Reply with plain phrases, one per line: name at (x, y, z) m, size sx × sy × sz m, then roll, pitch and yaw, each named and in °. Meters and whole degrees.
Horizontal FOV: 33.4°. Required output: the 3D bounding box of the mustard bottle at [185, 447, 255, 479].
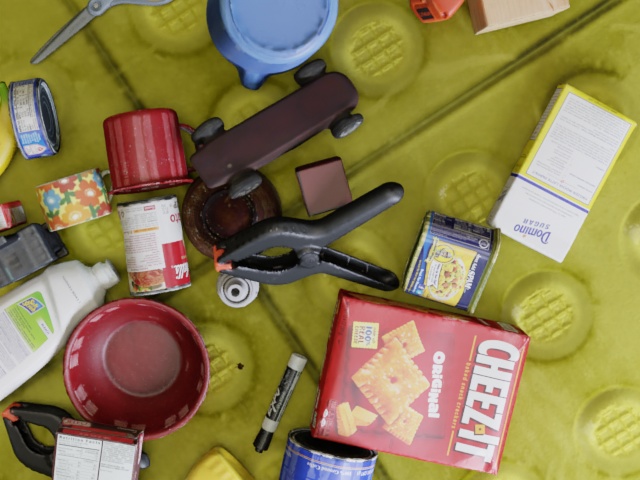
mustard bottle at (-0.155, 0.329, 1.205) m, size 0.191 × 0.058 × 0.096 m, roll -41°, pitch 97°, yaw 3°

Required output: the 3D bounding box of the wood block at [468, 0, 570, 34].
wood block at (0.192, -0.334, 1.134) m, size 0.091 × 0.090 × 0.206 m, roll -14°, pitch 96°, yaw 1°

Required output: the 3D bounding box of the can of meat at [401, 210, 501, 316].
can of meat at (0.142, 0.024, 1.168) m, size 0.084 × 0.057 × 0.102 m, roll 17°, pitch 125°, yaw 0°

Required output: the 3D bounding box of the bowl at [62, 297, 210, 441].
bowl at (-0.201, 0.138, 1.187) m, size 0.162 × 0.055 × 0.162 m, roll 0°, pitch 97°, yaw -1°

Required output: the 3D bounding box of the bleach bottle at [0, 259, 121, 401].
bleach bottle at (-0.328, 0.108, 1.183) m, size 0.251 × 0.068 × 0.102 m, roll -33°, pitch 96°, yaw 0°

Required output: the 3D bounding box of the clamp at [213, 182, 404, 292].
clamp at (-0.007, 0.001, 1.133) m, size 0.210 × 0.036 × 0.165 m, roll -2°, pitch 138°, yaw -8°

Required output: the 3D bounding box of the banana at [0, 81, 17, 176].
banana at (-0.385, -0.079, 1.164) m, size 0.069 × 0.037 × 0.198 m, roll 39°, pitch 85°, yaw -34°

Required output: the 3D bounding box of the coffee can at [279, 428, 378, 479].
coffee can at (0.000, 0.291, 1.181) m, size 0.103 × 0.103 × 0.140 m, roll 12°, pitch 95°, yaw -2°

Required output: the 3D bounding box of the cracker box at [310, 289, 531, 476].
cracker box at (0.109, 0.157, 1.186) m, size 0.213 × 0.072 × 0.164 m, roll 12°, pitch 95°, yaw -2°

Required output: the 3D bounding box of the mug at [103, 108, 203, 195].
mug at (-0.179, -0.097, 1.159) m, size 0.117 × 0.093 × 0.081 m, roll -9°, pitch 90°, yaw -31°

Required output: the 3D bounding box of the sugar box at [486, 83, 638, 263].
sugar box at (0.265, -0.074, 1.181) m, size 0.093 × 0.048 × 0.176 m, roll 28°, pitch 98°, yaw -3°

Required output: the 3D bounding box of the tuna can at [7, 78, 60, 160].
tuna can at (-0.307, -0.131, 1.149) m, size 0.033 × 0.086 × 0.086 m, roll -10°, pitch 95°, yaw -1°

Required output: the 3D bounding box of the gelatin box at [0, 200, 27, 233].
gelatin box at (-0.373, -0.015, 1.165) m, size 0.089 × 0.073 × 0.030 m, roll -18°, pitch 95°, yaw 1°

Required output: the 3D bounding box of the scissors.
scissors at (-0.225, -0.252, 1.174) m, size 0.096 × 0.016 × 0.202 m, roll 34°, pitch 94°, yaw -3°

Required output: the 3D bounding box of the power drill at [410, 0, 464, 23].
power drill at (0.069, -0.304, 1.099) m, size 0.187 × 0.184 × 0.057 m, roll 38°, pitch 94°, yaw -13°

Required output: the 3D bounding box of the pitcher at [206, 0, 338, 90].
pitcher at (-0.046, -0.240, 1.063) m, size 0.145 × 0.243 × 0.149 m, roll -30°, pitch 101°, yaw 0°

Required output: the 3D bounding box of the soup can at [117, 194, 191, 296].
soup can at (-0.183, 0.005, 1.171) m, size 0.068 × 0.068 × 0.102 m, roll -9°, pitch 94°, yaw 0°

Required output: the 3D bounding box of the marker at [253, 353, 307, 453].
marker at (-0.047, 0.187, 1.213) m, size 0.020 × 0.020 × 0.121 m, roll 23°, pitch 95°, yaw -3°

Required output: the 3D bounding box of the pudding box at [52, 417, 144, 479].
pudding box at (-0.245, 0.255, 1.165) m, size 0.090 × 0.039 × 0.113 m, roll 10°, pitch 108°, yaw 0°

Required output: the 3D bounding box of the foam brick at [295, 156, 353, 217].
foam brick at (0.004, -0.059, 1.163) m, size 0.051 × 0.078 × 0.053 m, roll -16°, pitch 98°, yaw 0°

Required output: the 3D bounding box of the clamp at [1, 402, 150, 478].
clamp at (-0.279, 0.238, 1.205) m, size 0.120 × 0.039 × 0.171 m, roll -41°, pitch 98°, yaw 3°
